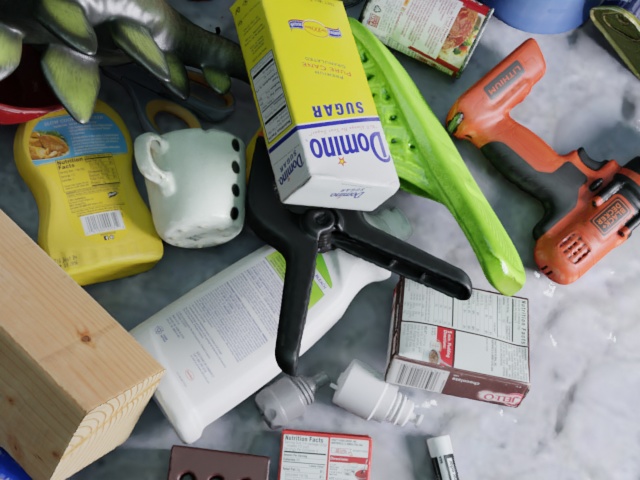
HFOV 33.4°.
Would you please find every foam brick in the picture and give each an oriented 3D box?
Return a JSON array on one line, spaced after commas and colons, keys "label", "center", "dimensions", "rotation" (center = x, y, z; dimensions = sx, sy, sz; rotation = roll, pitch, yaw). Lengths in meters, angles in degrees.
[{"label": "foam brick", "center": [-0.081, 0.190, 0.827], "dimensions": [0.078, 0.051, 0.053], "rotation": [7, 75, -3]}]

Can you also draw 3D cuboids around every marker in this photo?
[{"label": "marker", "center": [0.109, 0.217, 0.853], "dimensions": [0.020, 0.020, 0.121], "rotation": [-11, 77, -8]}]

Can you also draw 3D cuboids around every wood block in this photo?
[{"label": "wood block", "center": [-0.228, 0.071, 0.795], "dimensions": [0.206, 0.090, 0.090], "rotation": [41, 32, 15]}]

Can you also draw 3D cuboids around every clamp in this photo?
[{"label": "clamp", "center": [-0.005, 0.001, 0.828], "dimensions": [0.164, 0.036, 0.210], "rotation": [-28, 63, -23]}]

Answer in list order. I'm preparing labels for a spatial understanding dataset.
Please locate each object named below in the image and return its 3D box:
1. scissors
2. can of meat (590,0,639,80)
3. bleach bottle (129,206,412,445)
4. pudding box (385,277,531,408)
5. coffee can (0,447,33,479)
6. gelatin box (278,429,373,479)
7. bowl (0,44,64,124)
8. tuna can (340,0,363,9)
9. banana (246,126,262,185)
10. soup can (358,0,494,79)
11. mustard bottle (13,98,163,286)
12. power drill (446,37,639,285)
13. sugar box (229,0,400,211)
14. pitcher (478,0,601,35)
[{"label": "scissors", "center": [-0.171, -0.130, 0.899], "dimensions": [0.201, 0.016, 0.096], "rotation": [16, 52, -9]}, {"label": "can of meat", "center": [0.301, -0.197, 0.936], "dimensions": [0.102, 0.057, 0.084], "rotation": [43, 85, -24]}, {"label": "bleach bottle", "center": [-0.029, 0.054, 0.862], "dimensions": [0.250, 0.068, 0.102], "rotation": [-32, 75, -14]}, {"label": "pudding box", "center": [0.113, 0.080, 0.864], "dimensions": [0.113, 0.039, 0.090], "rotation": [13, 47, -3]}, {"label": "coffee can", "center": [-0.229, 0.215, 0.782], "dimensions": [0.140, 0.103, 0.102], "rotation": [29, 75, 3]}, {"label": "gelatin box", "center": [0.002, 0.197, 0.844], "dimensions": [0.073, 0.030, 0.089], "rotation": [5, 76, -2]}, {"label": "bowl", "center": [-0.260, -0.143, 0.825], "dimensions": [0.162, 0.055, 0.162], "rotation": [25, 40, -23]}, {"label": "tuna can", "center": [0.012, -0.253, 0.960], "dimensions": [0.086, 0.034, 0.086], "rotation": [1, 75, -5]}, {"label": "banana", "center": [-0.028, -0.140, 0.928], "dimensions": [0.070, 0.037, 0.198], "rotation": [1, 73, 15]}, {"label": "soup can", "center": [0.091, -0.193, 0.933], "dimensions": [0.102, 0.068, 0.068], "rotation": [27, 75, 3]}, {"label": "mustard bottle", "center": [-0.199, -0.061, 0.877], "dimensions": [0.096, 0.058, 0.191], "rotation": [-11, 75, -26]}, {"label": "power drill", "center": [0.216, -0.081, 0.920], "dimensions": [0.184, 0.057, 0.188], "rotation": [-39, 82, -13]}, {"label": "sugar box", "center": [-0.004, -0.111, 0.820], "dimensions": [0.093, 0.048, 0.176], "rotation": [3, 59, -40]}, {"label": "pitcher", "center": [0.203, -0.284, 0.874], "dimensions": [0.145, 0.243, 0.149], "rotation": [31, 68, 4]}]
